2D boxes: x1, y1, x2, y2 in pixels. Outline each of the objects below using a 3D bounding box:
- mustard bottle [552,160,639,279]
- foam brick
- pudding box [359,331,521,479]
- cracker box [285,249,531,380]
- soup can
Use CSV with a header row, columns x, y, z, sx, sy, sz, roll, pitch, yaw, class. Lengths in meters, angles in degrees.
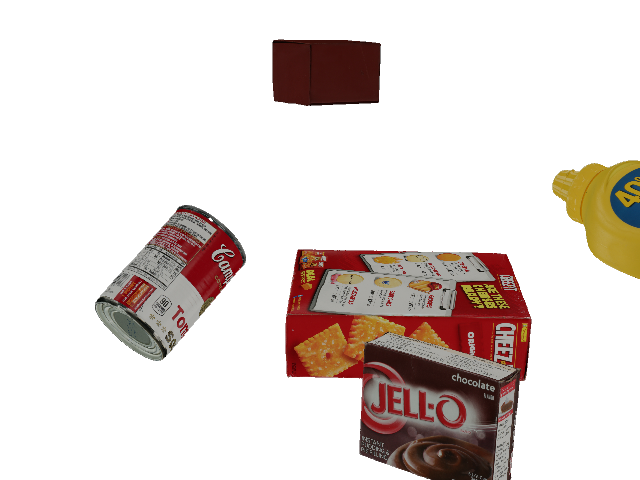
x,y,z,sx,sy,sz,roll,pitch,yaw,class
0.224,-0.006,0.659,0.096,0.058,0.192,-29,38,-30,mustard bottle
0.005,-0.141,0.891,0.078,0.051,0.053,-8,16,-37,foam brick
0.083,0.123,0.764,0.114,0.090,0.039,12,19,32,pudding box
0.078,0.069,1.005,0.213,0.072,0.164,1,20,2,cracker box
-0.113,0.032,0.808,0.069,0.068,0.102,0,44,52,soup can
